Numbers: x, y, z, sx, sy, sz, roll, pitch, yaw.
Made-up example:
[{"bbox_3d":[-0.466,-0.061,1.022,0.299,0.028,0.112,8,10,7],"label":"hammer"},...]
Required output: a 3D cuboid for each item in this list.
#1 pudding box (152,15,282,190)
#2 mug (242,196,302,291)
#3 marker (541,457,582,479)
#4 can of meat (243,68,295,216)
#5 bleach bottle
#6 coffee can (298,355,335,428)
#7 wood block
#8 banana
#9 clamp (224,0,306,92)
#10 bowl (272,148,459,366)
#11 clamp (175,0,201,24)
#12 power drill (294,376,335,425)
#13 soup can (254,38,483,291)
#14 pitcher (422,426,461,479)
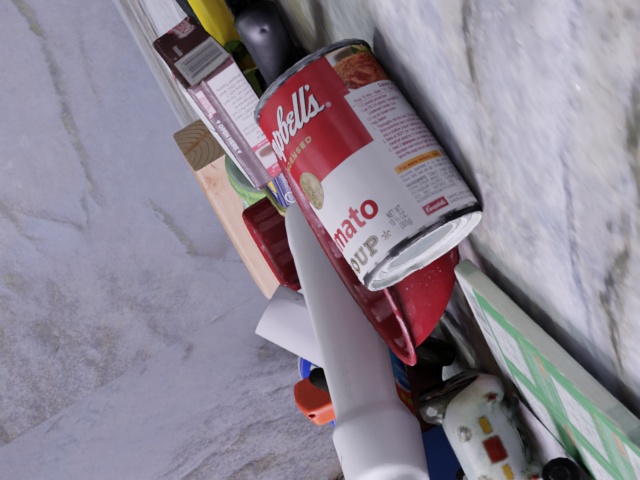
[{"bbox_3d":[-0.064,-0.093,0.711,0.090,0.039,0.113,55,180,-32],"label":"pudding box"},{"bbox_3d":[-0.006,0.001,0.885,0.117,0.081,0.093,58,174,13],"label":"mug"},{"bbox_3d":[0.132,0.132,0.576,0.020,0.020,0.121,57,-177,22],"label":"marker"},{"bbox_3d":[-0.033,-0.080,0.832,0.102,0.057,0.084,52,169,53],"label":"can of meat"},{"bbox_3d":[0.030,0.085,0.717,0.102,0.068,0.251,65,-170,-49],"label":"bleach bottle"},{"bbox_3d":[0.045,0.158,1.154,0.102,0.102,0.140,62,174,-29],"label":"coffee can"},{"bbox_3d":[-0.075,-0.045,1.212,0.090,0.091,0.206,53,172,50],"label":"wood block"},{"bbox_3d":[-0.081,-0.186,0.793,0.198,0.037,0.069,58,176,34],"label":"banana"},{"bbox_3d":[-0.026,-0.113,0.687,0.210,0.036,0.165,59,-175,-49],"label":"clamp"},{"bbox_3d":[0.033,-0.010,0.619,0.162,0.055,0.162,58,174,9],"label":"bowl"},{"bbox_3d":[-0.090,-0.182,0.896,0.120,0.039,0.172,54,171,-12],"label":"clamp"},{"bbox_3d":[0.041,0.206,1.058,0.187,0.184,0.057,66,174,-34],"label":"power drill"},{"bbox_3d":[0.023,-0.035,0.511,0.102,0.068,0.068,57,174,14],"label":"soup can"},{"bbox_3d":[0.089,0.250,0.926,0.149,0.144,0.243,50,159,31],"label":"pitcher"}]
